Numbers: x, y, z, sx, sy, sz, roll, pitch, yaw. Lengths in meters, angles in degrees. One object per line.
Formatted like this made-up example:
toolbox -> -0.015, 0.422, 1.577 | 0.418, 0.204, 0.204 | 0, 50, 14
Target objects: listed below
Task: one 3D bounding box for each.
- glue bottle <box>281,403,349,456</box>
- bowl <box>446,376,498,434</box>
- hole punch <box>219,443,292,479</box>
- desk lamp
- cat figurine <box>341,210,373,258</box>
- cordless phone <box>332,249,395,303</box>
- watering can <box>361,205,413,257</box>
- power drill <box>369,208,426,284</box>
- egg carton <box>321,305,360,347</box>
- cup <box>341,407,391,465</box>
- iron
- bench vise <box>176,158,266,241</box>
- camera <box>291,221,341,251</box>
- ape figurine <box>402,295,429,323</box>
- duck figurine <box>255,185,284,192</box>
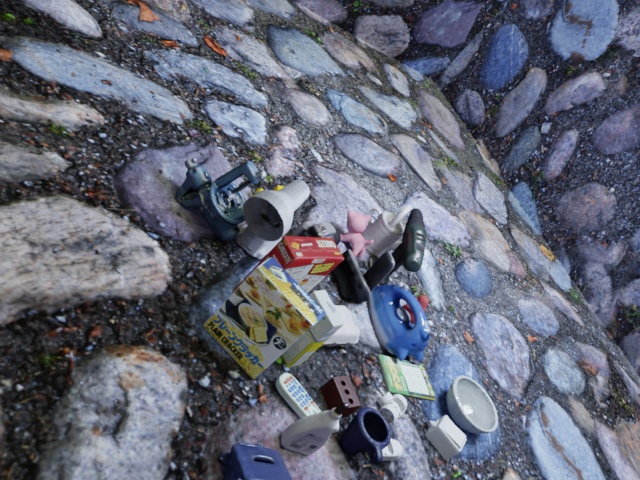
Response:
glue bottle -> 0.001, 0.361, 1.111 | 0.078, 0.173, 0.037 | 29, 34, -24
bowl -> 0.400, 0.460, 1.559 | 0.168, 0.074, 0.167 | 30, 34, -23
hole punch -> -0.110, 0.405, 1.007 | 0.109, 0.091, 0.101 | 23, 37, -32
desk lamp -> -0.122, -0.055, 1.418 | 0.118, 0.213, 0.204 | 45, 31, 1
cat figurine -> 0.117, -0.026, 1.758 | 0.067, 0.117, 0.127 | -3, 55, -51
cordless phone -> 0.129, 0.073, 1.591 | 0.094, 0.184, 0.147 | 8, 47, -45
watering can -> 0.231, -0.037, 1.833 | 0.173, 0.193, 0.101 | 38, 31, -10
power drill -> 0.244, 0.031, 1.753 | 0.076, 0.208, 0.229 | 30, 34, -23
egg carton -> 0.028, 0.214, 1.417 | 0.151, 0.069, 0.107 | 8, 47, -45
cup -> 0.092, 0.429, 1.214 | 0.092, 0.094, 0.117 | 23, 37, -32
iron -> 0.227, 0.204, 1.593 | 0.119, 0.141, 0.258 | 12, 44, -42
bench vise -> -0.237, -0.126, 1.361 | 0.208, 0.219, 0.121 | 37, 32, -12
camera -> 0.015, 0.006, 1.617 | 0.137, 0.100, 0.143 | -13, 63, -55
ape figurine -> 0.291, 0.200, 1.721 | 0.078, 0.092, 0.076 | 21, 38, -33
duck figurine -> -0.128, -0.120, 1.612 | 0.105, 0.086, 0.077 | 33, 33, -19
